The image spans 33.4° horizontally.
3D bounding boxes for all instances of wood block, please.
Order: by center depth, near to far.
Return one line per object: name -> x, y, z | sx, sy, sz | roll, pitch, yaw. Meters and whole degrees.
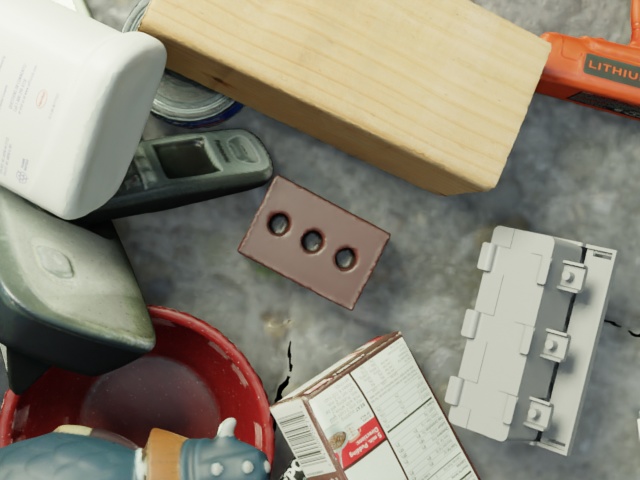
wood block -> 0.009, -0.107, 0.595 | 0.206, 0.091, 0.090 | 24, 85, -13

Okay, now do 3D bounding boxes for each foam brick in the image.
foam brick -> -0.004, 0.001, 0.641 | 0.078, 0.051, 0.053 | 27, 91, 0

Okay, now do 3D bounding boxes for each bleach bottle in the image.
bleach bottle -> -0.209, -0.110, 0.550 | 0.251, 0.068, 0.103 | 28, 114, 8

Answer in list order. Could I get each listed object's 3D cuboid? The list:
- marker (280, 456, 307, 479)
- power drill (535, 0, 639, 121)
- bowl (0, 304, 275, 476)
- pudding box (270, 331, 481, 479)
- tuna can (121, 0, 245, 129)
marker -> -0.017, 0.146, 0.622 | 0.020, 0.020, 0.121 | 37, 48, -1
power drill -> 0.177, -0.175, 0.634 | 0.184, 0.057, 0.187 | 16, 91, 0
bowl -> -0.106, 0.117, 0.642 | 0.162, 0.055, 0.162 | 0, 91, 0
pudding box -> 0.036, 0.124, 0.628 | 0.089, 0.039, 0.113 | -29, 93, -39
tuna can -> -0.078, -0.112, 0.648 | 0.086, 0.034, 0.086 | 0, 91, 0
